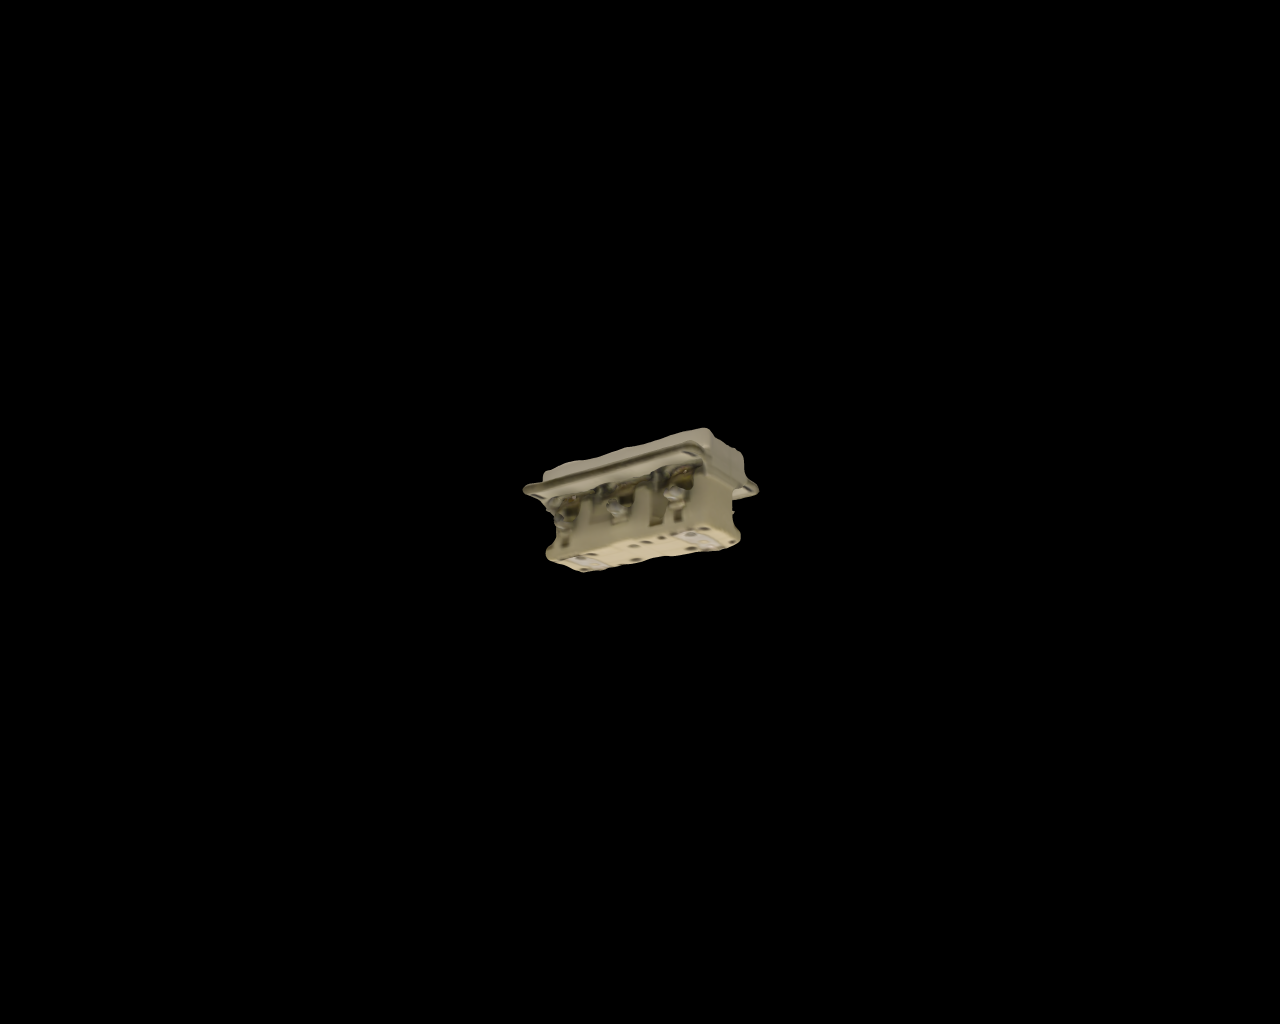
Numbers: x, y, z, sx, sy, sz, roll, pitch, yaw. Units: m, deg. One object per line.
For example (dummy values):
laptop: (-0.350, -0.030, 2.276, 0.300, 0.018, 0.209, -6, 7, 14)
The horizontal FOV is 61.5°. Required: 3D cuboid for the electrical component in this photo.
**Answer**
electrical component: (0.001, -0.003, 0.650, 0.121, 0.063, 0.078, -12, -23, 31)
